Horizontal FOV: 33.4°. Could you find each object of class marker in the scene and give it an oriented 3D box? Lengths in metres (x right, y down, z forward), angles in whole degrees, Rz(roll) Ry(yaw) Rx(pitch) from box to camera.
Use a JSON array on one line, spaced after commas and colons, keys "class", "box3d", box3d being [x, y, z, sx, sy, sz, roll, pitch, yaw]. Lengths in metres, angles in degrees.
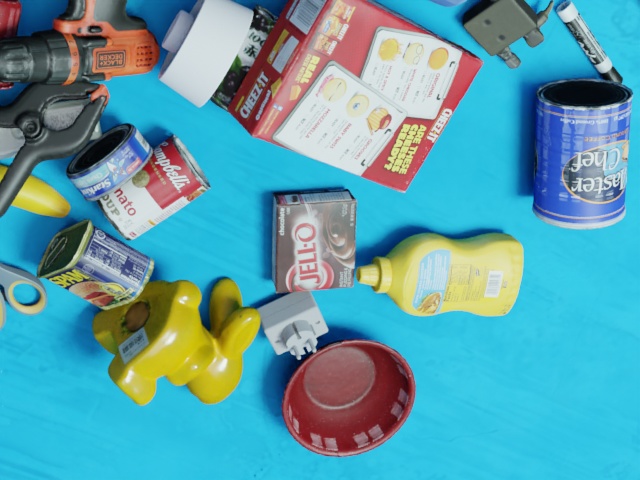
[{"class": "marker", "box3d": [0.297, -0.211, 1.169, 0.020, 0.020, 0.121, -40, 117, 7]}]

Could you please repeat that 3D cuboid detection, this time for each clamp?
[{"class": "clamp", "box3d": [-0.279, -0.096, 1.034, 0.171, 0.039, 0.120, -20, 99, -3]}]

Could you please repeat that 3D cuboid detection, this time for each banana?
[{"class": "banana", "box3d": [-0.356, -0.051, 1.085, 0.197, 0.037, 0.070, -3, 134, -10]}]

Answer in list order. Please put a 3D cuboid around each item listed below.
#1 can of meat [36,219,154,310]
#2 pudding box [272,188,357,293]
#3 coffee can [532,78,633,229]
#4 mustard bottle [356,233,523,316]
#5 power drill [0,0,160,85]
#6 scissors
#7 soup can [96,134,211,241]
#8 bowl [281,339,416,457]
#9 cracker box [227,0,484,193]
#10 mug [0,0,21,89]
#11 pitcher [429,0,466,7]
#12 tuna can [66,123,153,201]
[{"class": "can of meat", "box3d": [-0.234, 0.028, 1.114, 0.083, 0.102, 0.057, 32, 62, -28]}, {"class": "pudding box", "box3d": [-0.008, 0.001, 1.185, 0.090, 0.039, 0.113, -4, 115, -11]}, {"class": "coffee can", "box3d": [0.287, -0.096, 1.173, 0.102, 0.103, 0.140, -8, 116, -9]}, {"class": "mustard bottle", "box3d": [0.133, 0.040, 1.216, 0.191, 0.058, 0.096, 0, 114, -19]}, {"class": "power drill", "box3d": [-0.225, -0.235, 0.980, 0.184, 0.057, 0.188, -15, 122, -45]}, {"class": "scissors", "box3d": [-0.334, 0.017, 1.112, 0.096, 0.016, 0.202, -4, 126, -19]}, {"class": "soup can", "box3d": [-0.174, -0.054, 1.104, 0.102, 0.068, 0.068, -34, 117, 3]}, {"class": "bowl", "box3d": [0.029, 0.176, 1.265, 0.162, 0.055, 0.162, -5, 115, -11]}, {"class": "cracker box", "box3d": [0.037, -0.156, 1.075, 0.213, 0.072, 0.164, 16, 112, -40]}, {"class": "mug", "box3d": [-0.337, -0.195, 0.992, 0.117, 0.093, 0.081, 11, 106, -15]}, {"class": "pitcher", "box3d": [0.042, -0.308, 1.015, 0.242, 0.149, 0.145, 19, 94, -24]}, {"class": "tuna can", "box3d": [-0.213, -0.080, 1.074, 0.086, 0.086, 0.033, -34, 116, 4]}]
